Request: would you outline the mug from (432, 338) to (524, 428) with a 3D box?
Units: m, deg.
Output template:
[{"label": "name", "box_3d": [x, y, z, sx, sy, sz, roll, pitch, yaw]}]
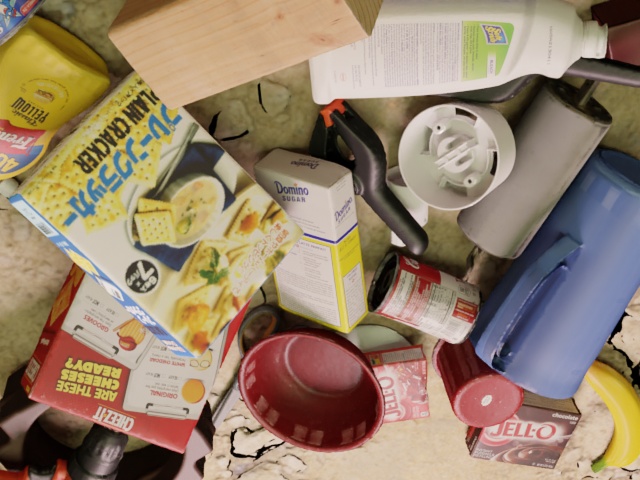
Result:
[{"label": "mug", "box_3d": [0.190, 0.151, 1.184, 0.117, 0.081, 0.093, -11, 125, 0]}]

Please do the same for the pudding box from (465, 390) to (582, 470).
[{"label": "pudding box", "box_3d": [0.240, 0.222, 1.266, 0.113, 0.039, 0.090, 10, 121, -14]}]

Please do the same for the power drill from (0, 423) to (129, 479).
[{"label": "power drill", "box_3d": [-0.304, 0.233, 1.085, 0.187, 0.057, 0.185, 19, 120, -19]}]

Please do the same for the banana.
[{"label": "banana", "box_3d": [0.354, 0.213, 1.277, 0.069, 0.037, 0.198, -15, 125, 1]}]

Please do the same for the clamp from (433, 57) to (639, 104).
[{"label": "clamp", "box_3d": [0.178, -0.191, 0.957, 0.210, 0.036, 0.164, -14, 102, 21]}]

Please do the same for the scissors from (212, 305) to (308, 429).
[{"label": "scissors", "box_3d": [-0.066, 0.156, 1.193, 0.096, 0.016, 0.202, 8, 123, -14]}]

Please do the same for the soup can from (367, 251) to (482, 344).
[{"label": "soup can", "box_3d": [0.109, 0.061, 1.113, 0.102, 0.068, 0.069, 22, 119, -13]}]

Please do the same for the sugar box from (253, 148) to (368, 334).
[{"label": "sugar box", "box_3d": [-0.007, 0.001, 1.052, 0.093, 0.048, 0.176, 18, 130, 32]}]

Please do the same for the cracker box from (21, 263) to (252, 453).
[{"label": "cracker box", "box_3d": [-0.169, 0.075, 1.034, 0.164, 0.072, 0.213, 26, 85, -23]}]

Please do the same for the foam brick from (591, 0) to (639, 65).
[{"label": "foam brick", "box_3d": [0.296, -0.194, 0.983, 0.078, 0.051, 0.053, -17, 125, 4]}]

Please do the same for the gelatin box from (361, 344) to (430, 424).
[{"label": "gelatin box", "box_3d": [0.082, 0.163, 1.182, 0.073, 0.030, 0.089, -8, 123, -2]}]

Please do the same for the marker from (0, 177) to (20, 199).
[{"label": "marker", "box_3d": [-0.267, -0.021, 1.043, 0.020, 0.020, 0.121, -36, 121, 16]}]

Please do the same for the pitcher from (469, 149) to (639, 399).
[{"label": "pitcher", "box_3d": [0.256, 0.034, 1.082, 0.145, 0.149, 0.243, 22, 116, -9]}]

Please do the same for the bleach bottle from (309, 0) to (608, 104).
[{"label": "bleach bottle", "box_3d": [0.118, -0.168, 0.925, 0.251, 0.068, 0.102, 3, 131, 10]}]

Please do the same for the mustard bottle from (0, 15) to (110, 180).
[{"label": "mustard bottle", "box_3d": [-0.283, -0.108, 0.955, 0.192, 0.058, 0.096, -41, 136, 20]}]

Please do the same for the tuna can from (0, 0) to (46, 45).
[{"label": "tuna can", "box_3d": [-0.265, -0.194, 0.885, 0.086, 0.086, 0.033, -34, 120, 15]}]

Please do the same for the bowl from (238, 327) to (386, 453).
[{"label": "bowl", "box_3d": [-0.003, 0.148, 1.134, 0.162, 0.055, 0.162, 10, 125, 14]}]

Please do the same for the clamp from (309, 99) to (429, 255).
[{"label": "clamp", "box_3d": [0.027, -0.055, 1.037, 0.120, 0.039, 0.171, -10, 115, 33]}]

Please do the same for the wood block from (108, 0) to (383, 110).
[{"label": "wood block", "box_3d": [-0.058, -0.192, 0.864, 0.206, 0.090, 0.090, -14, 130, 33]}]
